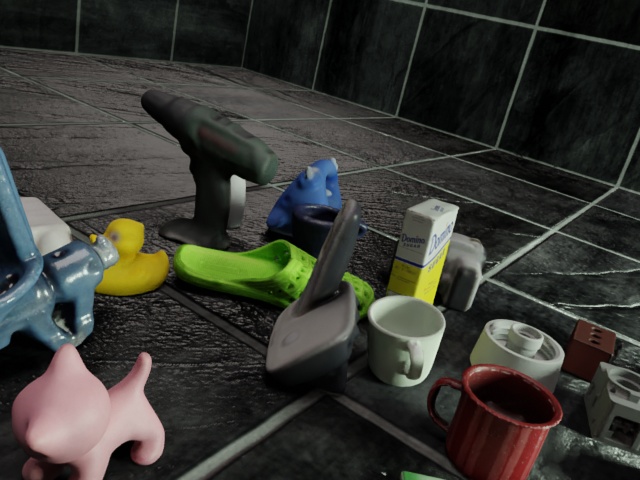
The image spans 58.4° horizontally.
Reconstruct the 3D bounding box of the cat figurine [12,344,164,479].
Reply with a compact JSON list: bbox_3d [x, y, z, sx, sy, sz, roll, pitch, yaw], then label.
[{"bbox_3d":[-0.170,0.127,0.420,0.067,0.118,0.128,22,23,23],"label":"cat figurine"}]

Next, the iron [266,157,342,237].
[{"bbox_3d":[-0.003,-0.085,1.026,0.118,0.141,0.259,17,21,10],"label":"iron"}]

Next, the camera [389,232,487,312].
[{"bbox_3d":[0.185,0.029,0.906,0.136,0.101,0.143,15,21,6],"label":"camera"}]

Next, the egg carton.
[{"bbox_3d":[-0.369,-0.002,0.695,0.149,0.069,0.107,29,26,36],"label":"egg carton"}]

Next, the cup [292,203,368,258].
[{"bbox_3d":[0.008,0.003,0.873,0.118,0.095,0.091,8,22,-14],"label":"cup"}]

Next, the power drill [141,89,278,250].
[{"bbox_3d":[-0.180,-0.099,0.860,0.229,0.208,0.076,18,22,14],"label":"power drill"}]

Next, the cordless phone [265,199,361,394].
[{"bbox_3d":[0.005,0.054,0.614,0.094,0.185,0.147,11,21,-4],"label":"cordless phone"}]

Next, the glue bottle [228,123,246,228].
[{"bbox_3d":[-0.152,-0.111,0.958,0.077,0.173,0.037,29,26,36],"label":"glue bottle"}]

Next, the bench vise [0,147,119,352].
[{"bbox_3d":[-0.287,0.005,0.517,0.121,0.220,0.208,18,22,14],"label":"bench vise"}]

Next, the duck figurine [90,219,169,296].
[{"bbox_3d":[-0.237,0.016,0.707,0.105,0.086,0.077,-1,25,-32],"label":"duck figurine"}]
